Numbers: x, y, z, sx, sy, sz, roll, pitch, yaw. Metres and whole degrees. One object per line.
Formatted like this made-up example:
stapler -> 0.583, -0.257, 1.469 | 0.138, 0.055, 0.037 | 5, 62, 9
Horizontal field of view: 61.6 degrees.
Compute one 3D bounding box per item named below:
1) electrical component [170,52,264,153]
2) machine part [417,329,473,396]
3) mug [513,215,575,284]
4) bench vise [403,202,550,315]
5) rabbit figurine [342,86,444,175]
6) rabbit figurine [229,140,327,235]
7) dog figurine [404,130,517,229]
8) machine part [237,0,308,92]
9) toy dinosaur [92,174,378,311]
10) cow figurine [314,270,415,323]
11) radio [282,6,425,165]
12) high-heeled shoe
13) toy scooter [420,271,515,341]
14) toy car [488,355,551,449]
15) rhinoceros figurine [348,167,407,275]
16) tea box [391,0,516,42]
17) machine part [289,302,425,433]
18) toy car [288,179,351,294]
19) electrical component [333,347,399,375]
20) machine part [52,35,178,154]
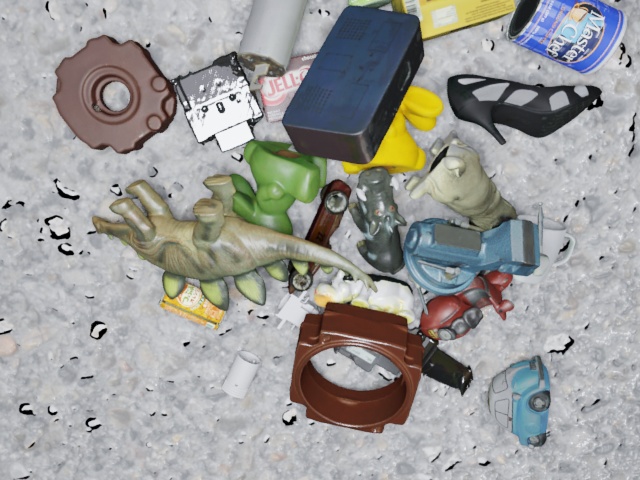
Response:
electrical component -> -0.153, -0.208, 0.838 | 0.115, 0.058, 0.134 | -25, 102, 3
machine part -> 0.215, 0.222, 0.963 | 0.139, 0.039, 0.084 | 34, 91, -9
mug -> 0.374, 0.019, 0.920 | 0.109, 0.081, 0.107 | 7, 111, -12
bench vise -> 0.215, 0.029, 0.820 | 0.224, 0.240, 0.129 | -1, 72, -17
rabbit figurine -> 0.107, -0.193, 0.836 | 0.162, 0.122, 0.173 | -5, 82, 3
rabbit figurine -> -0.079, -0.061, 0.847 | 0.159, 0.121, 0.170 | 13, 115, -3
dog figurine -> 0.248, -0.070, 0.844 | 0.190, 0.172, 0.121 | 34, 104, -4
machine part -> -0.063, -0.333, 0.792 | 0.079, 0.079, 0.243 | 16, 86, -8
toy dinosaur -> -0.150, 0.007, 0.804 | 0.472, 0.105, 0.198 | 5, 130, 21
cow figurine -> 0.076, 0.087, 0.904 | 0.167, 0.098, 0.068 | 18, 140, -5
radio -> 0.053, -0.224, 0.769 | 0.131, 0.073, 0.229 | 18, 71, 25
high-heeled shoe -> 0.331, -0.240, 0.880 | 0.249, 0.086, 0.145 | -24, 71, -18
toy scooter -> 0.254, 0.113, 0.895 | 0.184, 0.135, 0.075 | -37, 104, 4
toy car -> 0.354, 0.286, 0.963 | 0.103, 0.109, 0.161 | 4, 114, 17
rhinoceros figurine -> 0.092, -0.029, 0.850 | 0.073, 0.112, 0.190 | -14, 124, -2
tea box -> 0.202, -0.371, 0.828 | 0.170, 0.068, 0.098 | -16, 103, -3
machine part -> 0.057, 0.211, 0.870 | 0.202, 0.087, 0.200 | 12, 121, 5
toy car -> -0.002, -0.003, 0.874 | 0.053, 0.089, 0.202 | 21, 99, -13
electrical component -> 0.089, 0.187, 0.940 | 0.119, 0.048, 0.074 | 27, 99, -10
machine part -> -0.315, -0.220, 0.823 | 0.179, 0.056, 0.179 | -1, 101, -3
